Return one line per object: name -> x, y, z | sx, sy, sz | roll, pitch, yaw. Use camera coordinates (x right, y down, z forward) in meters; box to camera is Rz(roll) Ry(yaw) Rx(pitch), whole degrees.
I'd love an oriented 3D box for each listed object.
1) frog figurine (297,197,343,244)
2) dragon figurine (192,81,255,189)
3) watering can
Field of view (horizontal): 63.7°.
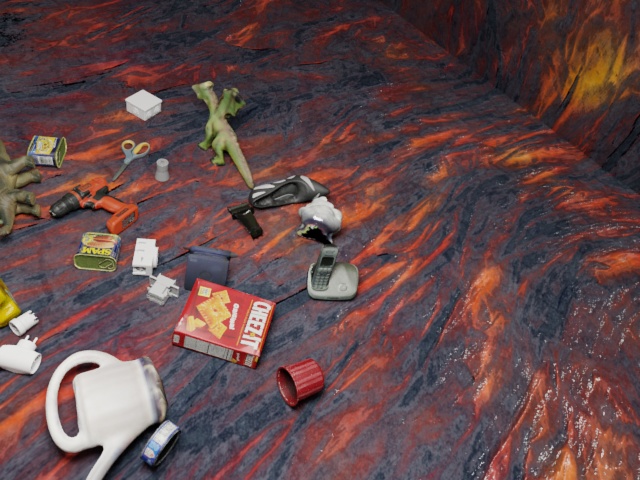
frog figurine -> 0.005, -0.080, 1.583 | 0.137, 0.120, 0.163 | 6, 55, 15
dragon figurine -> -0.301, -0.376, 1.683 | 0.123, 0.237, 0.416 | -21, 55, -38
watering can -> -0.417, 0.366, 1.035 | 0.225, 0.101, 0.354 | -11, 52, -27
